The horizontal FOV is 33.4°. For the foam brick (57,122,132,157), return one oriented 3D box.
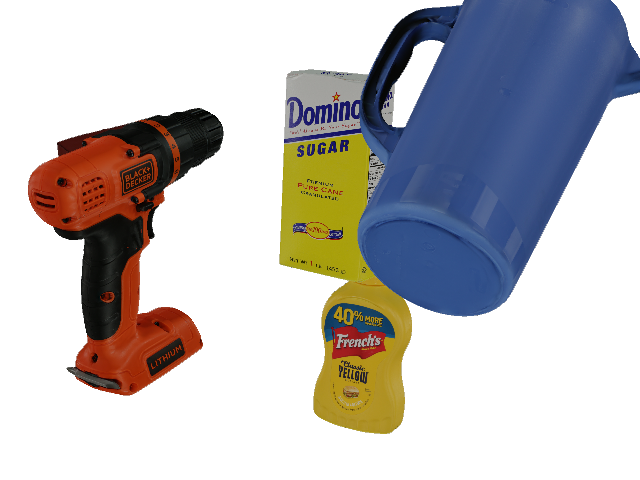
[{"bbox_3d":[-0.188,-0.067,0.956,0.078,0.053,0.051,-20,33,-28],"label":"foam brick"}]

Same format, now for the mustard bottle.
[{"bbox_3d":[0.047,0.102,1.124,0.096,0.192,0.058,11,14,25],"label":"mustard bottle"}]

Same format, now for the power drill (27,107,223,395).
[{"bbox_3d":[-0.131,0.005,0.790,0.057,0.188,0.184,12,26,32],"label":"power drill"}]

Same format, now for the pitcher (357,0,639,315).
[{"bbox_3d":[0.110,-0.073,0.746,0.145,0.242,0.149,45,-35,-22],"label":"pitcher"}]

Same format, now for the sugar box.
[{"bbox_3d":[0.013,-0.059,0.939,0.093,0.176,0.048,11,18,34],"label":"sugar box"}]
